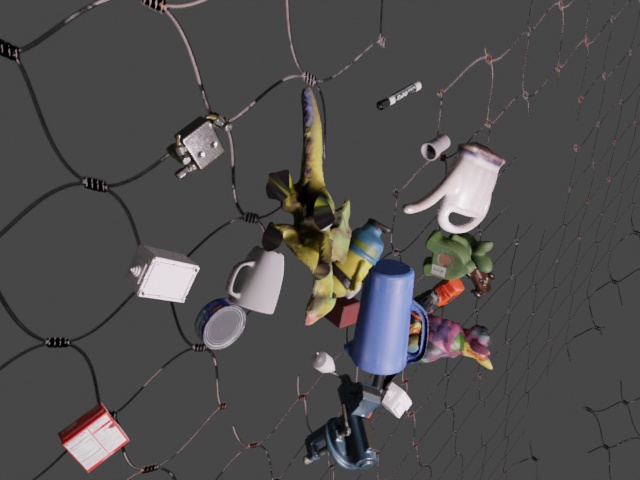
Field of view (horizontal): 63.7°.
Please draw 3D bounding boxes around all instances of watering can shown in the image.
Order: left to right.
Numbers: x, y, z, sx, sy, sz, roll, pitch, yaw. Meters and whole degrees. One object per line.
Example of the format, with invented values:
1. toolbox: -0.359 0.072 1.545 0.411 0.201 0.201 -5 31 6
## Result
1. watering can: 0.329 -0.127 1.219 0.105 0.223 0.347 26 11 41

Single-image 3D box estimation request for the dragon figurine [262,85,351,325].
1. dragon figurine: 0.003 -0.047 0.940 0.122 0.412 0.242 5 -5 19
